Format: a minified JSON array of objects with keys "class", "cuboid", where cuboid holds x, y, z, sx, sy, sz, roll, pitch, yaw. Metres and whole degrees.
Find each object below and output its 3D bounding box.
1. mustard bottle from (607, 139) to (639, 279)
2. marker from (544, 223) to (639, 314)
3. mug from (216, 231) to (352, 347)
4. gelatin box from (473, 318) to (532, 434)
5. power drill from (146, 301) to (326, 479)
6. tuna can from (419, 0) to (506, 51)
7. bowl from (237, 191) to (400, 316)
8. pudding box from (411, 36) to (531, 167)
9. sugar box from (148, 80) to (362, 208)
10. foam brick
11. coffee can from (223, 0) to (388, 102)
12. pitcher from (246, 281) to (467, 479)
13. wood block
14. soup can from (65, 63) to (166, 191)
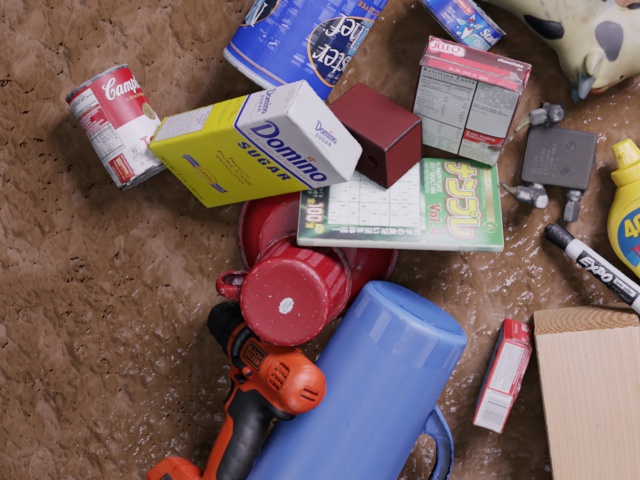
[{"class":"mustard bottle","cuboid":[0.309,-0.002,0.939,0.096,0.058,0.191,-28,93,29]},{"class":"marker","cuboid":[0.249,0.024,0.955,0.121,0.020,0.020,43,106,26]},{"class":"mug","cuboid":[-0.035,0.044,0.945,0.117,0.081,0.093,8,104,9]},{"class":"gelatin box","cuboid":[0.170,0.124,0.982,0.030,0.073,0.089,19,103,7]},{"class":"power drill","cuboid":[-0.088,0.161,0.987,0.057,0.185,0.188,25,94,-35]},{"class":"tuna can","cuboid":[0.120,-0.199,0.928,0.034,0.086,0.086,-43,90,16]},{"class":"bowl","cuboid":[-0.007,0.001,1.005,0.162,0.055,0.162,2,101,11]},{"class":"pudding box","cuboid":[0.127,-0.119,0.932,0.090,0.113,0.039,19,59,8]},{"class":"sugar box","cuboid":[-0.060,-0.081,0.949,0.177,0.048,0.093,-6,139,42]},{"class":"foam brick","cuboid":[0.047,-0.094,0.955,0.078,0.053,0.051,35,64,29]},{"class":"coffee can","cuboid":[-0.008,-0.198,0.944,0.103,0.102,0.140,34,104,3]},{"class":"pitcher","cuboid":[0.044,0.169,0.992,0.145,0.149,0.243,41,106,47]},{"class":"wood block","cuboid":[0.251,0.169,0.966,0.091,0.090,0.206,-7,99,12]},{"class":"soup can","cuboid":[-0.186,-0.106,1.014,0.068,0.068,0.102,-29,94,14]}]
